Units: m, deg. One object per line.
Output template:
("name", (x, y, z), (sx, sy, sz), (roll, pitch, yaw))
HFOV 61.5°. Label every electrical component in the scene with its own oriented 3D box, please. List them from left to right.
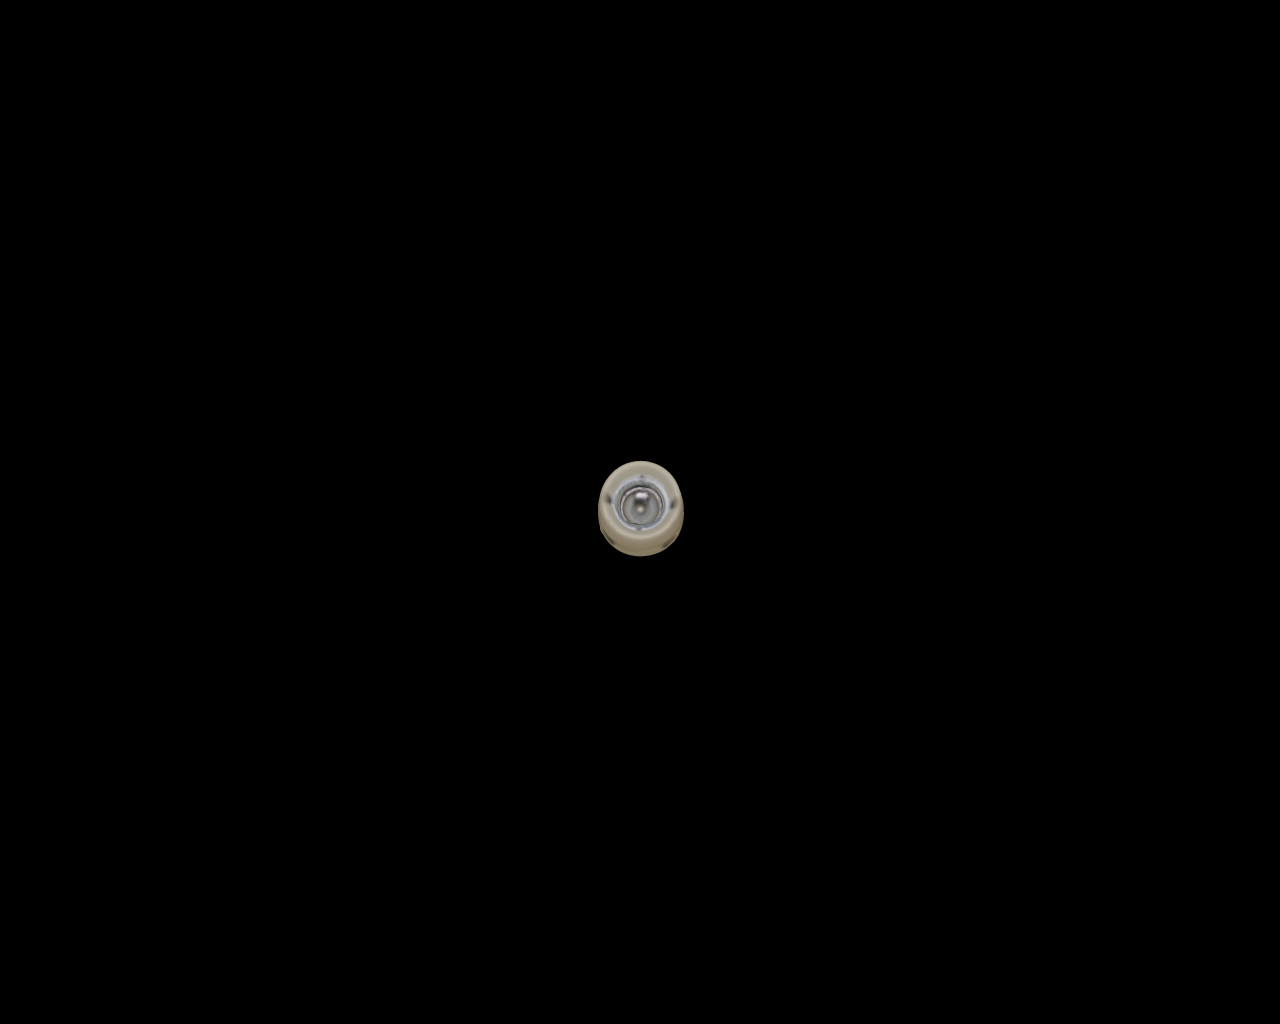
("electrical component", (0.001, -0.003, 0.650), (0.055, 0.055, 0.047), (0, -12, 0))
